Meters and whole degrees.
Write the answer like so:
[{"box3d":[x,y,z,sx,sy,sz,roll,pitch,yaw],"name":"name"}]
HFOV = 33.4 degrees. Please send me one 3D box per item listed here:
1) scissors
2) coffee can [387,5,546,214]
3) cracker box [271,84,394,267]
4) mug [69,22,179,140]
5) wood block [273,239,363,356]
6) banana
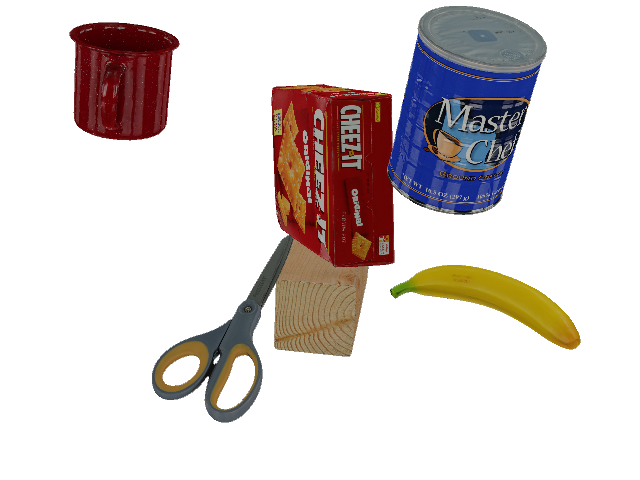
[{"box3d":[-0.079,0.065,0.872,0.096,0.016,0.201,-1,42,7],"name":"scissors"},{"box3d":[0.118,-0.107,0.880,0.102,0.140,0.103,7,36,-5],"name":"coffee can"},{"box3d":[0.008,-0.074,1.097,0.072,0.164,0.214,-6,12,-15],"name":"cracker box"},{"box3d":[-0.172,-0.133,0.920,0.093,0.081,0.117,6,25,-6],"name":"mug"},{"box3d":[0.006,0.048,1.275,0.091,0.090,0.206,5,23,5],"name":"wood block"},{"box3d":[0.174,0.061,1.080,0.198,0.069,0.037,14,-38,26],"name":"banana"}]
